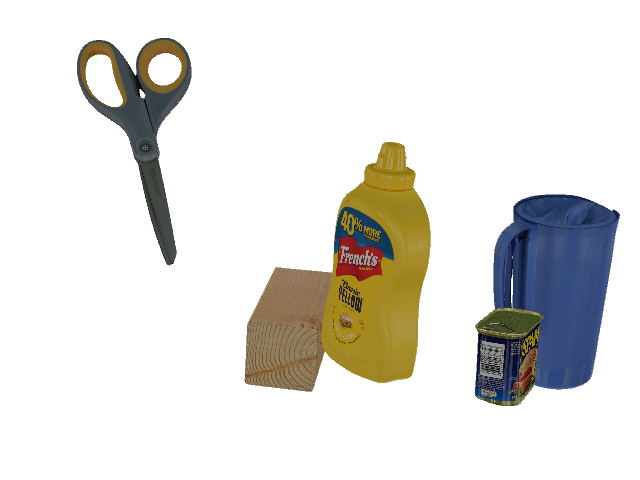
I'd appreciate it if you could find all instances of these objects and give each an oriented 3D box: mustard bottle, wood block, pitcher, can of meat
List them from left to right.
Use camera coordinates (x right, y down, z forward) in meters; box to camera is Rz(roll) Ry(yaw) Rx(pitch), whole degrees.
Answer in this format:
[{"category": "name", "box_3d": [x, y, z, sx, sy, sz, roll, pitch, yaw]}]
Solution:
[{"category": "wood block", "box_3d": [-0.037, 0.114, 1.431, 0.091, 0.090, 0.206, 6, 19, 5]}, {"category": "mustard bottle", "box_3d": [0.048, 0.014, 0.881, 0.058, 0.192, 0.096, -5, 21, -33]}, {"category": "can of meat", "box_3d": [0.209, 0.129, 1.190, 0.058, 0.084, 0.101, 8, 14, 25]}, {"category": "pitcher", "box_3d": [0.304, 0.070, 1.401, 0.149, 0.243, 0.145, 5, 21, 13]}]

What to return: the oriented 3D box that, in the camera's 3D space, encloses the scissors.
[{"category": "scissors", "box_3d": [-0.117, -0.080, 0.804, 0.096, 0.202, 0.016, -26, -23, -16]}]
